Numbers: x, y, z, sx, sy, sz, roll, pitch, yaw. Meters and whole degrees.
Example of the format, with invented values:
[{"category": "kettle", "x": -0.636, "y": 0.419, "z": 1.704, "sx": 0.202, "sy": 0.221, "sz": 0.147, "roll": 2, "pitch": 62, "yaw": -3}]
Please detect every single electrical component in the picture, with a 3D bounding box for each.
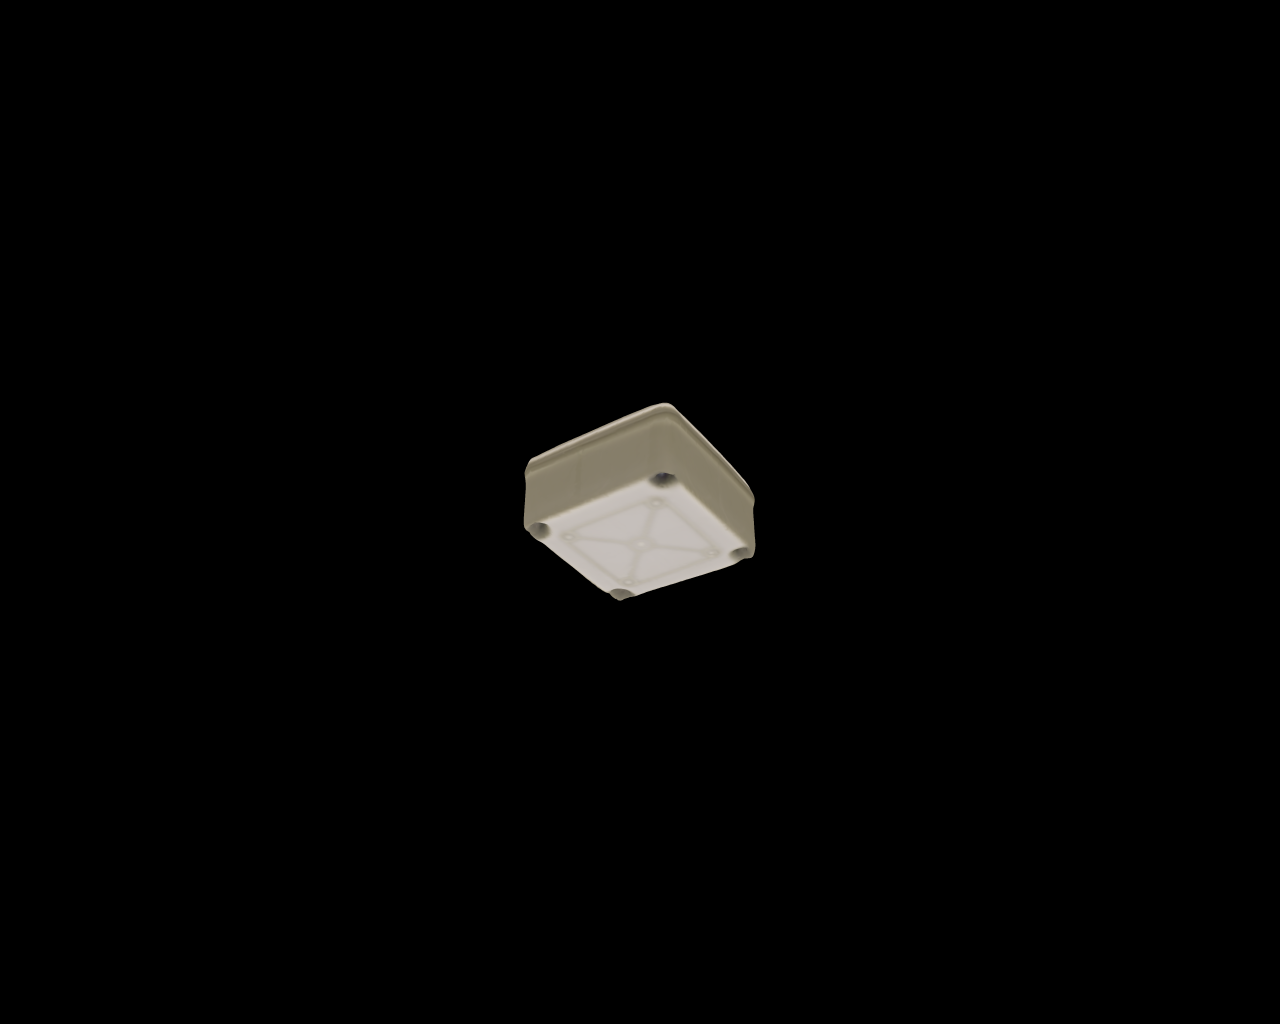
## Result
[{"category": "electrical component", "x": 0.001, "y": -0.003, "z": 0.650, "sx": 0.108, "sy": 0.056, "sz": 0.108, "roll": -21, "pitch": -40, "yaw": 26}]
